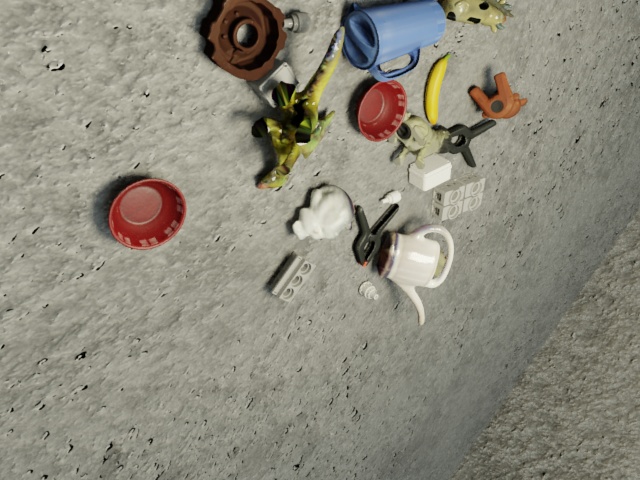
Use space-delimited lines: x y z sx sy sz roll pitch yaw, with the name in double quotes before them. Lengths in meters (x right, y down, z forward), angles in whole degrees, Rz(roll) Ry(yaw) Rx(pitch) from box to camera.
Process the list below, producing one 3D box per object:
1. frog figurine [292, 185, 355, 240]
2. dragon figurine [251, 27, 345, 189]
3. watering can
"frog figurine" 0.004 -0.067 1.333 0.160 0.122 0.137 -16 92 -20
"dragon figurine" -0.030 -0.271 1.163 0.406 0.122 0.244 -54 173 15
"watering can" 0.283 0.103 1.599 0.224 0.106 0.342 13 110 -4
